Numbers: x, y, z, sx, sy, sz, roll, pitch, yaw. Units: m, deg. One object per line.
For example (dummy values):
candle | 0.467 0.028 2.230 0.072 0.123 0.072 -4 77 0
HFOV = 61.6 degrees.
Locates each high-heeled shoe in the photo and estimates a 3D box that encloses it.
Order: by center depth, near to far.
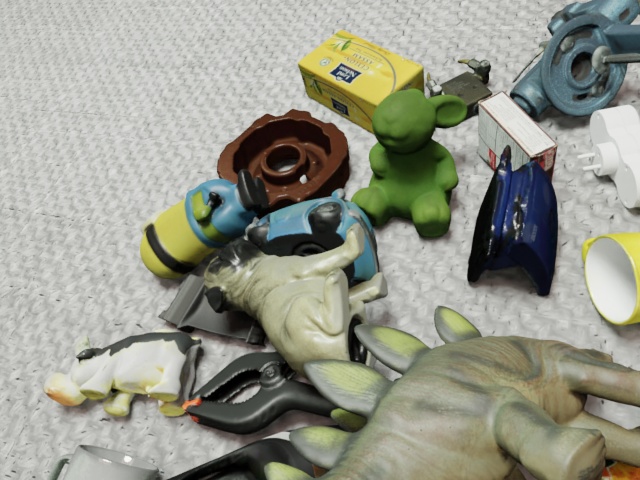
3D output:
high-heeled shoe | -0.082 0.214 0.464 0.249 0.145 0.086 -32 55 -7

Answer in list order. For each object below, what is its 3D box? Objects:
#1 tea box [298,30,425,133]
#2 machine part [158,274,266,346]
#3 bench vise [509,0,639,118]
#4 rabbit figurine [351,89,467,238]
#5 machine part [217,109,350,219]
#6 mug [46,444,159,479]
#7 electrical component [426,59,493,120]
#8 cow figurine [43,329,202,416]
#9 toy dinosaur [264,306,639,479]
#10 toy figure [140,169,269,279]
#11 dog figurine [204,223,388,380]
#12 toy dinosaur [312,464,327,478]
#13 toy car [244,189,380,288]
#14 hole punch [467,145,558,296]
tea box | 0.060 -0.233 0.791 0.098 0.068 0.170 -43 57 -17
machine part | -0.120 0.084 0.633 0.139 0.039 0.084 18 56 26
bench vise | 0.357 -0.235 0.656 0.224 0.128 0.241 -35 21 -2
rabbit figurine | 0.113 -0.107 0.624 0.121 0.170 0.159 21 64 26
machine part | -0.047 -0.100 0.734 0.179 0.056 0.179 -6 54 9
mug | -0.224 0.257 0.513 0.110 0.080 0.107 10 68 15
electrical component | 0.197 -0.211 0.754 0.102 0.045 0.078 -23 51 -2
cow figurine | -0.220 0.140 0.600 0.167 0.068 0.098 -1 49 10
toy dinosaur | 0.093 0.130 0.374 0.471 0.105 0.199 -5 16 -43
toy figure | -0.147 -0.017 0.659 0.180 0.082 0.089 -24 45 22
dog figurine | -0.043 0.075 0.533 0.191 0.121 0.172 -9 31 23
toy dinosaur | 0.160 0.265 0.341 0.405 0.131 0.192 18 21 24
toy car | -0.001 -0.002 0.634 0.162 0.109 0.103 -7 28 29
hole punch | 0.215 -0.013 0.571 0.092 0.115 0.142 15 61 14
